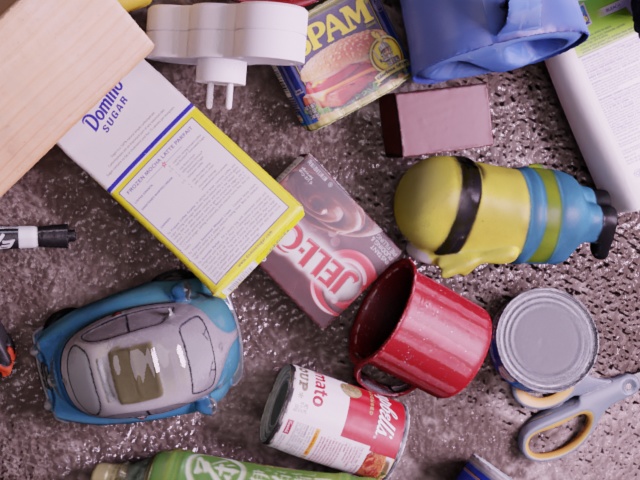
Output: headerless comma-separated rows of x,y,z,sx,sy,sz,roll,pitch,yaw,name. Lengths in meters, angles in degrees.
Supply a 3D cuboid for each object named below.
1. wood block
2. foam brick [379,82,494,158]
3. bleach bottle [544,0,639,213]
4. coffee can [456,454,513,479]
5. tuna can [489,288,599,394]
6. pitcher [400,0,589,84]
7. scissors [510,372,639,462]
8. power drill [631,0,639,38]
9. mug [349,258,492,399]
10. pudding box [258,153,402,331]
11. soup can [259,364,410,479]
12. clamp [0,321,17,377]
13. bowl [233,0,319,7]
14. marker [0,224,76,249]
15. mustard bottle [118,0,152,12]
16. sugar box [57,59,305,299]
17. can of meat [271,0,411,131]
-0.229,-0.103,0.751,0.206,0.091,0.090,-47,122,-9,wood block
0.092,-0.095,0.850,0.078,0.053,0.051,-8,96,-11,foam brick
0.235,-0.154,0.869,0.102,0.068,0.251,-25,96,-10,bleach bottle
0.126,0.259,0.858,0.102,0.103,0.140,36,87,-11,coffee can
0.183,0.084,0.879,0.086,0.034,0.086,1,79,-5,tuna can
0.111,-0.246,0.787,0.144,0.149,0.243,-11,88,-47,pitcher
0.246,0.113,0.914,0.201,0.016,0.096,-34,99,-7,scissors
0.309,-0.146,0.839,0.057,0.184,0.187,-26,110,35,power drill
0.074,0.082,0.848,0.081,0.093,0.117,29,115,-16,mug
-0.005,0.001,0.845,0.090,0.039,0.113,-45,100,-3,pudding box
0.011,0.145,0.845,0.102,0.068,0.068,21,90,-11,soup can
-0.325,0.049,0.783,0.209,0.036,0.165,38,106,-19,clamp
-0.037,-0.250,0.808,0.162,0.055,0.162,0,92,-6,bowl
-0.247,-0.001,0.810,0.121,0.020,0.020,-2,95,-11,marker
-0.140,-0.216,0.725,0.058,0.192,0.096,-17,96,-11,mustard bottle
-0.106,-0.048,0.798,0.176,0.048,0.093,43,86,9,sugar box
0.013,-0.143,0.830,0.102,0.057,0.084,-29,101,-7,can of meat
